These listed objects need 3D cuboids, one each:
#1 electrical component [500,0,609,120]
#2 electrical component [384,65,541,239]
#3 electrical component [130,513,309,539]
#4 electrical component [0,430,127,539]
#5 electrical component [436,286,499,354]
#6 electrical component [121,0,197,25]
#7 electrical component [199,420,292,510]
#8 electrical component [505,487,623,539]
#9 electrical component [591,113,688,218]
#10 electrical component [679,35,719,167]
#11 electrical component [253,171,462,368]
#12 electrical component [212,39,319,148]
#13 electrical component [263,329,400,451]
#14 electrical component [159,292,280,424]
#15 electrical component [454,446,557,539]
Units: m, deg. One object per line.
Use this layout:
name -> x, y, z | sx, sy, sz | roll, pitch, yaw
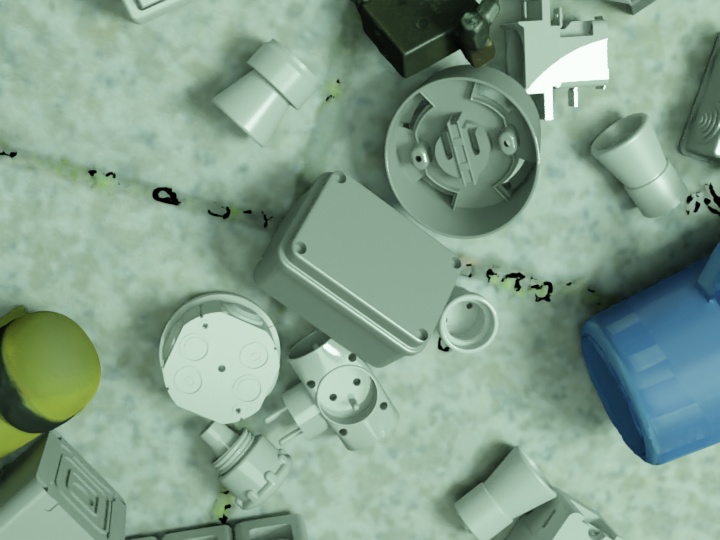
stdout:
electrical component -> 0.129, -0.141, 0.707 | 0.064, 0.042, 0.081 | -6, 102, -10
electrical component -> 0.067, -0.078, 0.683 | 0.099, 0.064, 0.099 | 8, 122, 13
electrical component -> -0.105, 0.226, 0.727 | 0.150, 0.061, 0.089 | -7, 101, -7
electrical component -> -0.195, 0.158, 0.675 | 0.057, 0.113, 0.078 | -41, 104, -3
electrical component -> 0.068, 0.032, 0.726 | 0.040, 0.046, 0.040 | -2, 101, -9
electrical component -> -0.107, -0.196, 0.649 | 0.096, 0.061, 0.061 | -25, 103, -3
electrical component -> -0.080, 0.126, 0.723 | 0.048, 0.048, 0.062 | -45, 96, 1
electrical component -> 0.136, 0.207, 0.764 | 0.050, 0.055, 0.089 | 32, 94, -13
electrical component -> 0.193, -0.068, 0.731 | 0.044, 0.044, 0.065 | -39, 108, 0
electrical component -> 0.280, -0.107, 0.732 | 0.100, 0.048, 0.099 | 16, 98, -12
electrical component -> 0.000, 0.000, 0.688 | 0.113, 0.057, 0.078 | 36, 58, -13
electrical component -> -0.059, -0.112, 0.681 | 0.045, 0.045, 0.055 | 42, 91, -13
electrical component -> -0.026, 0.088, 0.723 | 0.079, 0.044, 0.077 | -33, 104, -2
electrical component -> -0.091, 0.058, 0.704 | 0.080, 0.051, 0.080 | -2, 101, -8
electrical component -> 0.100, 0.161, 0.759 | 0.065, 0.044, 0.044 | -39, 104, 5
